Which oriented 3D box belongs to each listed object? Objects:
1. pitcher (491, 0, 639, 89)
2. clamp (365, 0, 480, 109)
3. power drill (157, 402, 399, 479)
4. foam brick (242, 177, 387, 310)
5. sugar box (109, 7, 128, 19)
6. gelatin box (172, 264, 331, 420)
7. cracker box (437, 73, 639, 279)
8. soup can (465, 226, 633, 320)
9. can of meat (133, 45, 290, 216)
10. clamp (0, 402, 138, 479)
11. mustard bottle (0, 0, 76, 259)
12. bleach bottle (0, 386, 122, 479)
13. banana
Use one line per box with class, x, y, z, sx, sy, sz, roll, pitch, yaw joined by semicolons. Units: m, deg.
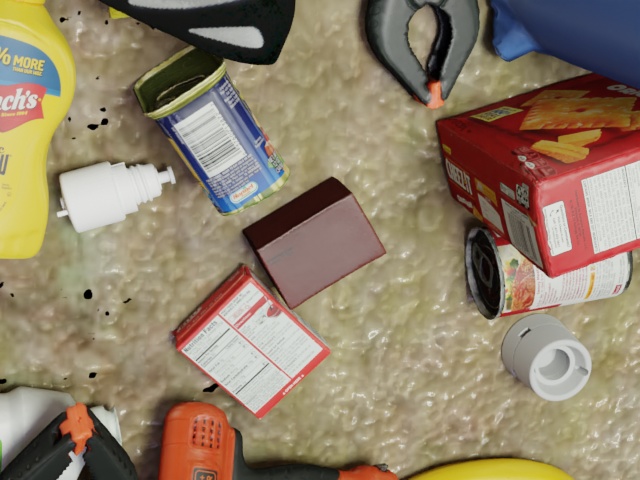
pitcher;0.212;-0.157;0.634;0.144;0.243;0.149;-4;114;-16
clamp;0.075;-0.176;0.705;0.120;0.039;0.171;-18;116;-2
power drill;-0.033;0.216;0.746;0.187;0.057;0.184;16;65;-29
foam brick;-0.005;0.001;0.735;0.078;0.051;0.053;-30;111;-3
sugar box;-0.100;-0.227;0.633;0.093;0.048;0.176;-10;108;5
gelatin box;-0.049;0.073;0.758;0.073;0.030;0.089;-44;113;4
cracker box;0.207;-0.065;0.706;0.213;0.164;0.072;-19;113;-7
soup can;0.165;0.016;0.773;0.102;0.068;0.068;-9;109;-12
can of meat;-0.068;-0.070;0.670;0.057;0.102;0.084;-33;114;-2
clamp;-0.166;0.192;0.724;0.164;0.036;0.210;4;128;-29
mustard bottle;-0.202;-0.088;0.653;0.096;0.058;0.192;11;104;-19
bleach bottle;-0.259;0.159;0.717;0.250;0.068;0.102;-11;118;-14
banana;0.134;0.204;0.842;0.197;0.037;0.070;7;104;-16
